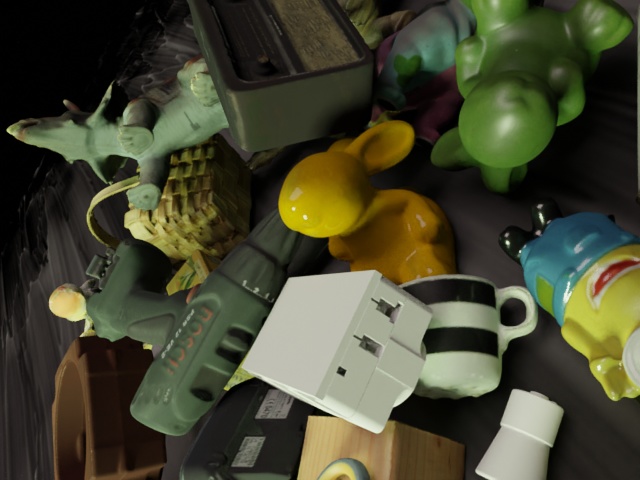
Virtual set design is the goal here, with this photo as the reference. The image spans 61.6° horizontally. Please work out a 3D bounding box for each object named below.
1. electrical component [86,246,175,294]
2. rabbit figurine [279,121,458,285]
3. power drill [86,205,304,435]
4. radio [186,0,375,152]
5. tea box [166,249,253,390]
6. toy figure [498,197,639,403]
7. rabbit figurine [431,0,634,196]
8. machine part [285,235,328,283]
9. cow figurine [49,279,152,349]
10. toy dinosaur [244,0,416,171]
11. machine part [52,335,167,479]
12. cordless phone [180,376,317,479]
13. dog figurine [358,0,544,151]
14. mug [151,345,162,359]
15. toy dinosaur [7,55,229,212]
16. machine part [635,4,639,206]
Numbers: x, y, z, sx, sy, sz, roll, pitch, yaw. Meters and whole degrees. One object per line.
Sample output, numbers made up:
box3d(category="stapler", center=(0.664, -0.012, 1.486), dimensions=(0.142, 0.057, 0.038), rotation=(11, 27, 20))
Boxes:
box3d(category="electrical component", center=(-0.246, 0.059, 0.735), dimensions=(0.058, 0.134, 0.115), rotation=(-67, 8, -15))
box3d(category="rabbit figurine", center=(0.043, -0.027, 0.471), dimensions=(0.122, 0.173, 0.162), rotation=(-7, 64, 50))
box3d(category="power drill", center=(-0.128, 0.054, 0.528), dimensions=(0.208, 0.086, 0.232), rotation=(15, 73, 37))
box3d(category="radio", center=(-0.047, -0.190, 0.520), dimensions=(0.131, 0.073, 0.230), rotation=(-16, 52, -9))
box3d(category="tea box", center=(-0.103, 0.092, 0.610), dimensions=(0.068, 0.098, 0.170), rotation=(-51, 36, 8))
box3d(category="toy figure", center=(0.192, 0.039, 0.337), dimensions=(0.082, 0.089, 0.180), rotation=(-62, 26, 18))
box3d(category="rabbit figurine", center=(0.144, -0.112, 0.425), dimensions=(0.170, 0.121, 0.159), rotation=(-55, -10, -43))
box3d(category="machine part", center=(-0.001, -0.002, 0.590), dimensions=(0.039, 0.084, 0.138), rotation=(43, 114, 21))
box3d(category="cow figurine", center=(-0.311, 0.111, 0.770), dimensions=(0.068, 0.167, 0.098), rotation=(-38, 31, -5))
box3d(category="toy dinosaur", center=(0.028, -0.293, 0.723), dimensions=(0.471, 0.105, 0.199), rotation=(-55, 38, 6))
box3d(category="machine part", center=(-0.256, 0.228, 0.642), dimensions=(0.201, 0.087, 0.201), rotation=(-46, 52, 44))
box3d(category="cordless phone", center=(-0.050, 0.230, 0.467), dimensions=(0.089, 0.184, 0.146), rotation=(2, 19, 11))
box3d(category="dog figurine", center=(0.123, -0.210, 0.566), dimensions=(0.219, 0.108, 0.192), rotation=(-55, 35, -3))
box3d(category="mug", center=(-0.165, 0.152, 0.662), dimensions=(0.110, 0.080, 0.107), rotation=(41, 108, 42))
box3d(category="toy dinosaur", center=(-0.161, -0.170, 0.670), dimensions=(0.405, 0.131, 0.192), rotation=(-26, 42, -2))
box3d(category="machine part", center=(0.256, -0.100, 0.360), dimensions=(0.079, 0.079, 0.243), rotation=(-10, 59, 44))
